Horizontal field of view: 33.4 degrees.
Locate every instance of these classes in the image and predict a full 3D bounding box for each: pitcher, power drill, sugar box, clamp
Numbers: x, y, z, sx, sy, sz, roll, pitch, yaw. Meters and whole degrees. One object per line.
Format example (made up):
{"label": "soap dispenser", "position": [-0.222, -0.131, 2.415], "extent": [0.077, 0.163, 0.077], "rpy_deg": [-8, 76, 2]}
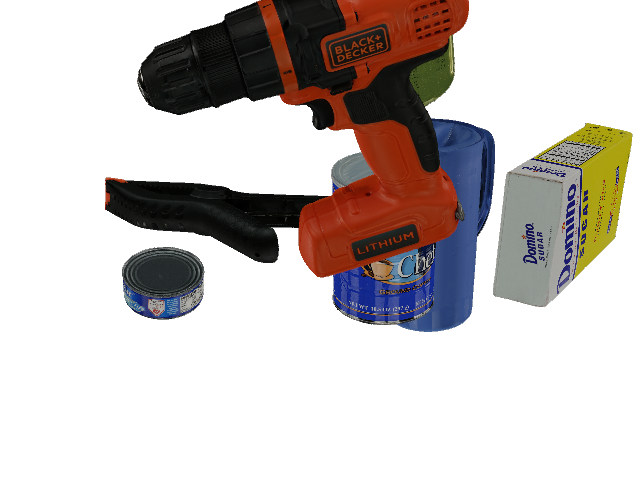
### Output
{"label": "pitcher", "position": [0.137, -0.021, 1.288], "extent": [0.149, 0.243, 0.145], "rpy_deg": [0, 24, 7]}
{"label": "power drill", "position": [0.004, -0.063, 0.624], "extent": [0.184, 0.057, 0.187], "rpy_deg": [-17, -44, 0]}
{"label": "sugar box", "position": [0.181, -0.023, 0.784], "extent": [0.048, 0.093, 0.176], "rpy_deg": [13, 23, 25]}
{"label": "clamp", "position": [-0.084, -0.021, 0.820], "extent": [0.210, 0.036, 0.164], "rpy_deg": [8, 13, 19]}

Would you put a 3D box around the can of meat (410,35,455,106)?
{"label": "can of meat", "position": [0.065, -0.169, 0.873], "extent": [0.057, 0.084, 0.102], "rpy_deg": [-30, -36, -11]}

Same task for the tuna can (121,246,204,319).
{"label": "tuna can", "position": [-0.166, 0.045, 1.126], "extent": [0.086, 0.034, 0.086], "rpy_deg": [3, 35, -2]}

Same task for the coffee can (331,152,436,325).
{"label": "coffee can", "position": [0.062, -0.004, 1.035], "extent": [0.103, 0.140, 0.103], "rpy_deg": [-1, 27, 0]}
